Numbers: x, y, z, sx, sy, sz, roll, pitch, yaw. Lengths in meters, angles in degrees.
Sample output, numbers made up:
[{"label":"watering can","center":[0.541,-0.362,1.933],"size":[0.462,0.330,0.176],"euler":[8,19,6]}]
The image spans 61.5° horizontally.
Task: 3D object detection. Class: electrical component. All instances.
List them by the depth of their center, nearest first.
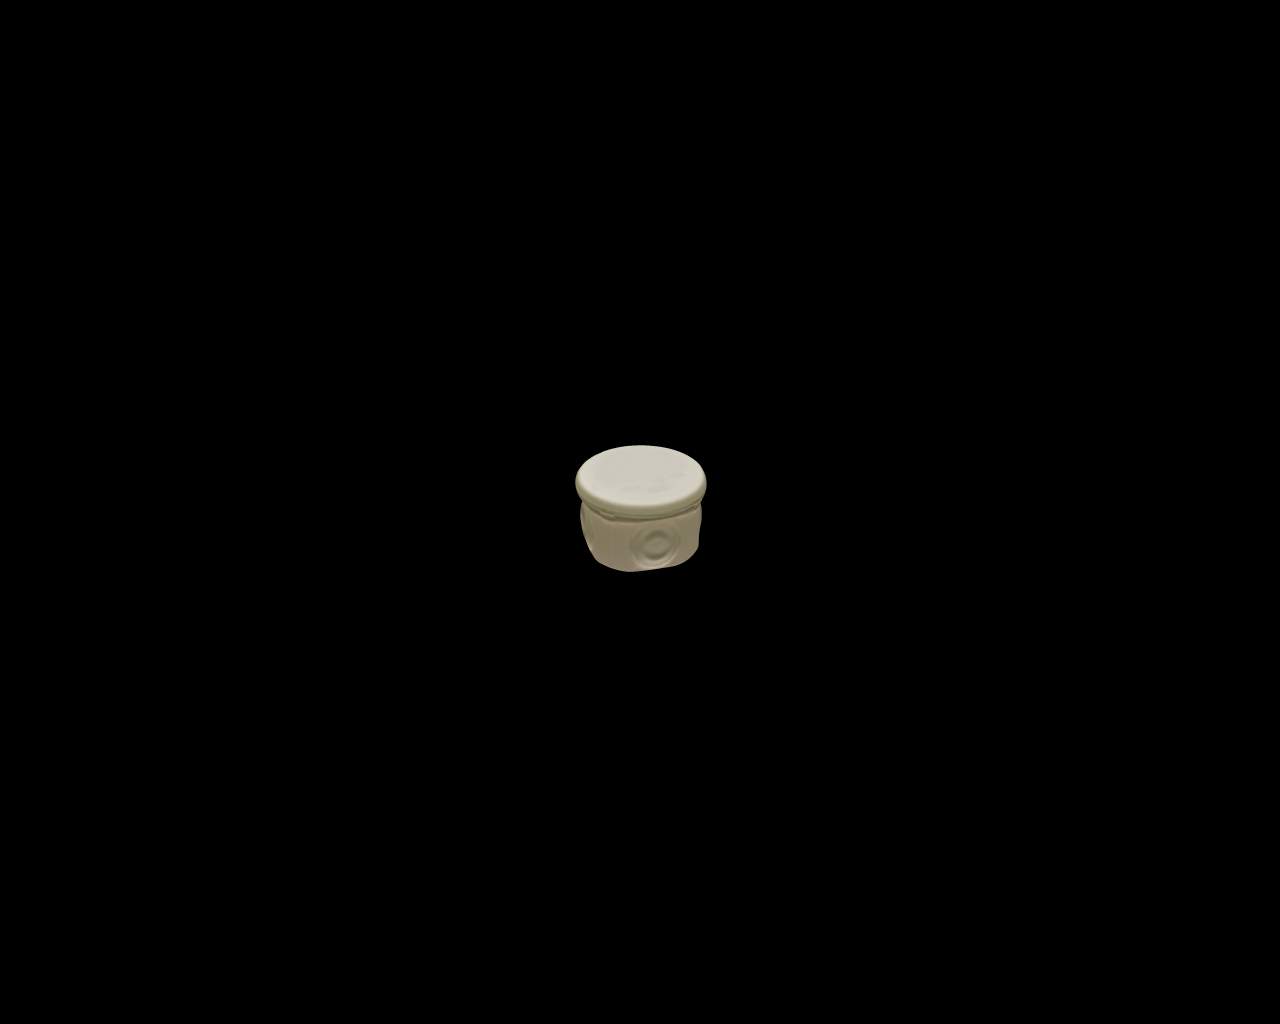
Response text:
[{"label":"electrical component","center":[0.001,-0.003,0.650],"size":[0.080,0.050,0.080],"euler":[0,31,0]}]
